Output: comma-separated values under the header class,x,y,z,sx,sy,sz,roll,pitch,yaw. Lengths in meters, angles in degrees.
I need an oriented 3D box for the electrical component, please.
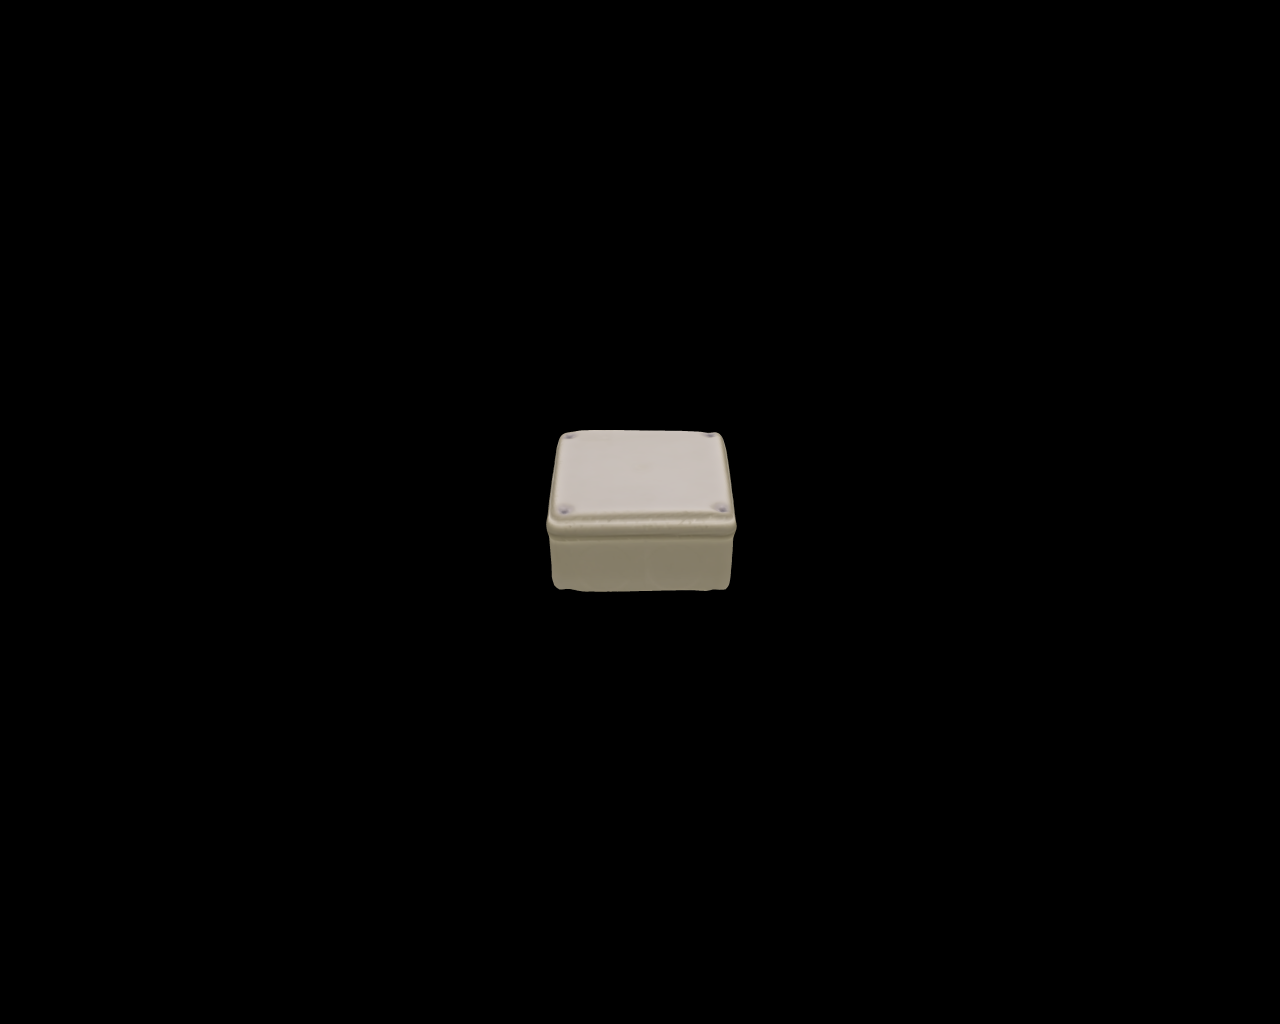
class,x,y,z,sx,sy,sz,roll,pitch,yaw
electrical component,0.001,-0.003,0.650,0.109,0.056,0.109,0,32,0
